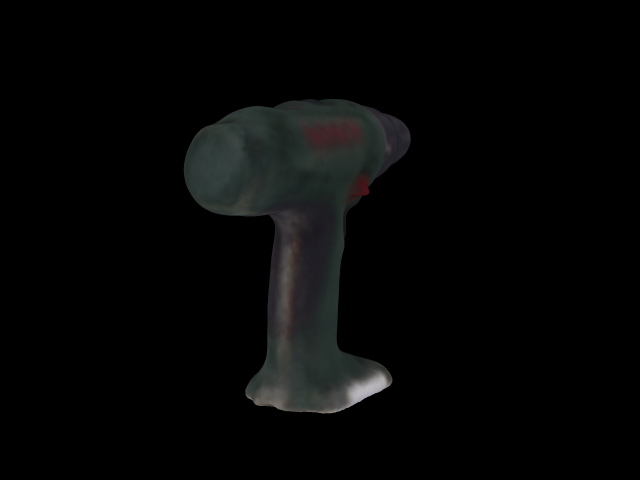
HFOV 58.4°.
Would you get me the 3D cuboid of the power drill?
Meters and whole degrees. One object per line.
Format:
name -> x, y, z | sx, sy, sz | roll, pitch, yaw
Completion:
power drill -> 0.004, 0.001, 0.400 | 0.075, 0.208, 0.230 | 0, 0, 32
